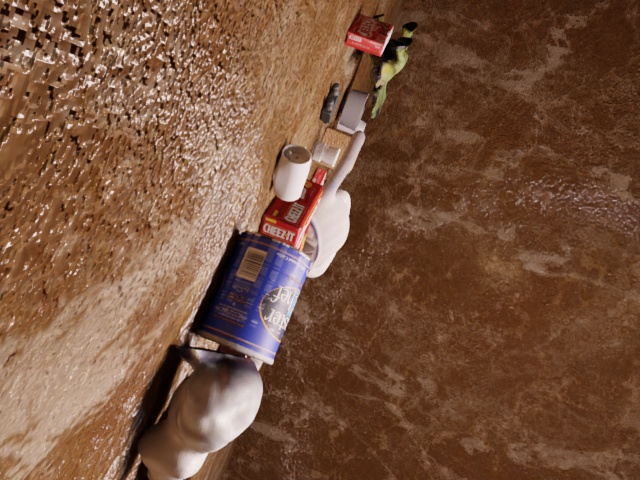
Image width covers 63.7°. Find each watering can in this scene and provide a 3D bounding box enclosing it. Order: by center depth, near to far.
[{"bbox_3d":[0.003,-0.055,1.095,0.227,0.105,0.340,-32,141,-51],"label":"watering can"}]

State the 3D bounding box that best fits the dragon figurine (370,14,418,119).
[{"bbox_3d":[0.166,-0.420,1.322,0.237,0.122,0.420,90,16,-49],"label":"dragon figurine"}]

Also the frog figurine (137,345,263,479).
[{"bbox_3d":[-0.130,0.203,0.567,0.136,0.122,0.161,157,-54,-66],"label":"frog figurine"}]
